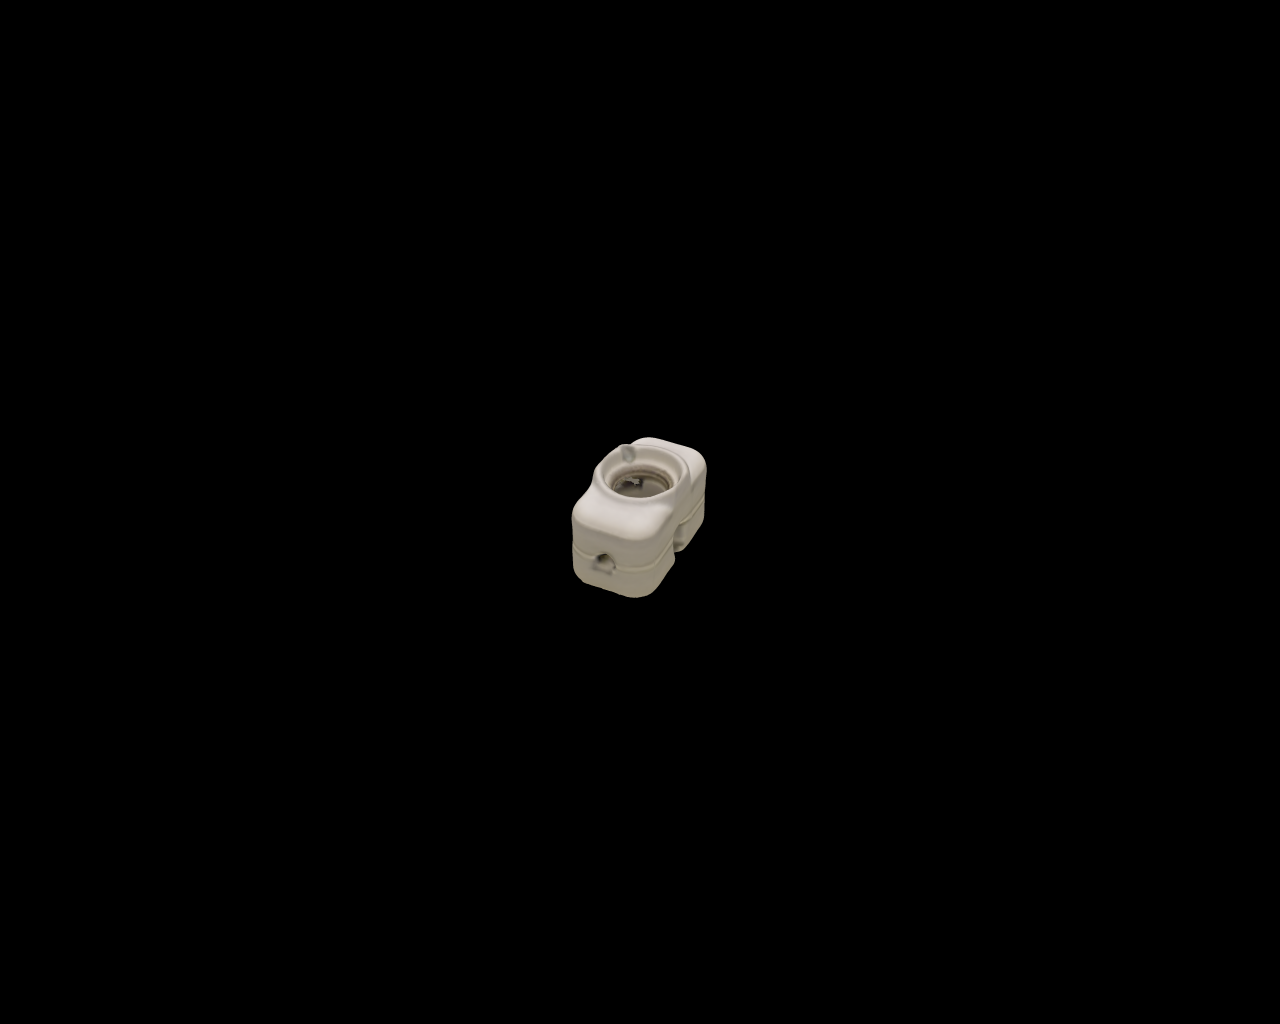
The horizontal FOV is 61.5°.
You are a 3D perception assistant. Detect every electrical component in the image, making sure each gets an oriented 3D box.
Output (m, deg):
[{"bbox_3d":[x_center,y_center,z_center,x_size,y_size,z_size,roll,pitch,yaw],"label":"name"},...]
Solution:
[{"bbox_3d":[0.001,-0.003,0.650,0.054,0.059,0.095,17,42,21],"label":"electrical component"}]
